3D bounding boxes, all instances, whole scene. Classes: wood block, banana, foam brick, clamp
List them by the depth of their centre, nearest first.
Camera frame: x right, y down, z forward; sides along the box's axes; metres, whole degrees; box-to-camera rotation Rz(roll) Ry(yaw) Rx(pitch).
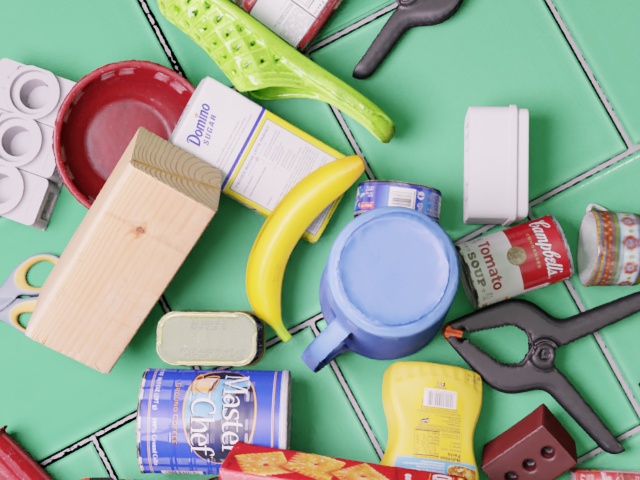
[{"bbox_3d":[-0.184,0.012,1.002,0.090,0.090,0.206,29,113,-17],"label":"wood block"},{"bbox_3d":[-0.025,-0.001,1.033,0.069,0.037,0.198,20,102,-18],"label":"banana"},{"bbox_3d":[0.203,0.208,1.035,0.078,0.051,0.053,-41,94,17],"label":"foam brick"},{"bbox_3d":[0.225,0.123,1.063,0.210,0.036,0.164,6,87,0],"label":"clamp"},{"bbox_3d":[0.079,-0.256,1.097,0.171,0.039,0.120,-32,89,-1],"label":"clamp"}]

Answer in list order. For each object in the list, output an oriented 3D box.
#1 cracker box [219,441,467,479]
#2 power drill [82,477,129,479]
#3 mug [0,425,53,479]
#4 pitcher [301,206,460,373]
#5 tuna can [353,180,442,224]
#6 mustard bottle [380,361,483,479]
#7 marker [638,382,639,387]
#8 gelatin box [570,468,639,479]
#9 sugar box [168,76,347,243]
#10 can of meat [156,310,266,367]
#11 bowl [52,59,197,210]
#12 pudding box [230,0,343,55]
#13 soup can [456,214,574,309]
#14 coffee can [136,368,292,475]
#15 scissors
[{"bbox_3d":[0.014,0.281,0.950,0.214,0.072,0.164,8,104,10],"label":"cracker box"},{"bbox_3d":[-0.201,0.313,1.011,0.184,0.057,0.188,3,105,-15],"label":"power drill"},{"bbox_3d":[-0.313,0.244,1.025,0.081,0.117,0.093,45,108,-1],"label":"mug"},{"bbox_3d":[0.055,0.048,0.968,0.145,0.243,0.149,2,82,2],"label":"pitcher"},{"bbox_3d":[0.077,-0.035,1.054,0.086,0.086,0.034,6,84,1],"label":"tuna can"},{"bbox_3d":[0.104,0.216,1.019,0.096,0.058,0.191,10,67,-11],"label":"mustard bottle"},{"bbox_3d":[0.342,0.188,1.051,0.020,0.020,0.121,-23,98,-1],"label":"marker"},{"bbox_3d":[0.285,0.272,1.053,0.073,0.030,0.089,2,85,1],"label":"gelatin box"},{"bbox_3d":[-0.060,-0.078,1.055,0.176,0.048,0.093,30,85,-15],"label":"sugar box"},{"bbox_3d":[-0.107,0.097,1.047,0.102,0.084,0.057,0,85,1],"label":"can of meat"},{"bbox_3d":[-0.187,-0.096,1.064,0.162,0.055,0.162,-2,95,-19],"label":"bowl"},{"bbox_3d":[-0.036,-0.256,1.083,0.113,0.039,0.090,38,98,11],"label":"pudding box"},{"bbox_3d":[0.191,0.021,1.057,0.102,0.068,0.068,-18,85,0],"label":"soup can"},{"bbox_3d":[-0.099,0.176,1.031,0.140,0.103,0.103,1,85,1],"label":"coffee can"},{"bbox_3d":[-0.341,0.054,1.088,0.202,0.016,0.096,8,84,1],"label":"scissors"}]
